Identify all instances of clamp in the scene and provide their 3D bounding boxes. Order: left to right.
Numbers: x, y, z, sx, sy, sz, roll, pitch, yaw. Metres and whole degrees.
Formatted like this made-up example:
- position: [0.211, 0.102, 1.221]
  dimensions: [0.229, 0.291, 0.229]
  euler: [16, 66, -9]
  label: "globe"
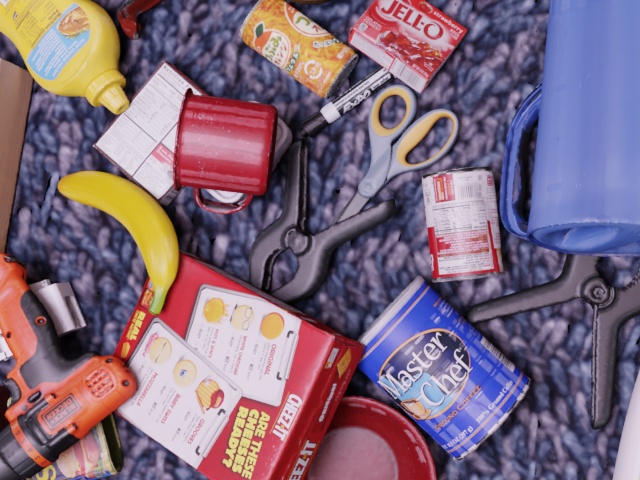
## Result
- position: [-0.007, 0.001, 1.018]
  dimensions: [0.120, 0.039, 0.171]
  euler: [27, 99, 23]
  label: "clamp"
- position: [0.248, 0.049, 1.002]
  dimensions: [0.164, 0.036, 0.210]
  euler: [32, 90, 6]
  label: "clamp"

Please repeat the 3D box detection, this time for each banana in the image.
- position: [-0.183, -0.018, 1.002]
  dimensions: [0.069, 0.037, 0.198]
  euler: [-41, 55, -2]
  label: "banana"

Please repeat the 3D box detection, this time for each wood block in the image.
- position: [-0.349, -0.074, 1.030]
  dimensions: [0.090, 0.091, 0.206]
  euler: [10, 90, 6]
  label: "wood block"

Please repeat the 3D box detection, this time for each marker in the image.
- position: [0.031, -0.138, 1.033]
  dimensions: [0.121, 0.020, 0.020]
  euler: [-35, 87, 4]
  label: "marker"

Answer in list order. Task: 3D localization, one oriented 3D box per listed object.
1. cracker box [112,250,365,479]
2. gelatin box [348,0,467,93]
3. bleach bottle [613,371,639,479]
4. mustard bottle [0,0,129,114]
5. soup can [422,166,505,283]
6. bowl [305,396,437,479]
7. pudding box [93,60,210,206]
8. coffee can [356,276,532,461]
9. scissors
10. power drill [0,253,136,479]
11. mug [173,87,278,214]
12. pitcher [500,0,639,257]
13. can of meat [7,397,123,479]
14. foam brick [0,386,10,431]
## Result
- position: [-0.086, 0.121, 0.973]
  dimensions: [0.214, 0.072, 0.164]
  euler: [26, 92, 32]
  label: "cracker box"
- position: [0.082, -0.194, 1.010]
  dimensions: [0.089, 0.030, 0.073]
  euler: [36, 67, 3]
  label: "gelatin box"
- position: [0.332, 0.134, 0.982]
  dimensions: [0.102, 0.068, 0.251]
  euler: [9, 88, 5]
  label: "bleach bottle"
- position: [-0.248, -0.197, 1.028]
  dimensions: [0.096, 0.058, 0.192]
  euler: [-43, 80, 18]
  label: "mustard bottle"
- position: [0.133, -0.014, 0.998]
  dimensions: [0.068, 0.068, 0.102]
  euler: [-6, 88, 5]
  label: "soup can"
- position: [0.029, 0.225, 1.010]
  dimensions: [0.162, 0.055, 0.162]
  euler: [0, 89, 5]
  label: "bowl"
- position: [-0.150, -0.104, 1.039]
  dimensions: [0.090, 0.039, 0.113]
  euler: [41, 91, 6]
  label: "pudding box"
- position: [0.108, 0.117, 0.981]
  dimensions: [0.140, 0.103, 0.103]
  euler: [43, 93, 4]
  label: "coffee can"
- position: [0.042, -0.071, 1.033]
  dimensions: [0.202, 0.016, 0.096]
  euler: [-36, 80, 9]
  label: "scissors"
- position: [-0.286, 0.121, 0.970]
  dimensions: [0.184, 0.057, 0.188]
  euler: [-37, 79, -7]
  label: "power drill"
- position: [-0.083, -0.074, 0.953]
  dimensions: [0.081, 0.093, 0.117]
  euler: [8, 121, 0]
  label: "mug"
- position: [0.247, -0.109, 0.953]
  dimensions: [0.149, 0.145, 0.243]
  euler: [4, 77, 2]
  label: "pitcher"
- position: [-0.245, 0.189, 1.035]
  dimensions: [0.084, 0.057, 0.102]
  euler: [-16, 89, 2]
  label: "can of meat"
- position: [-0.337, 0.173, 1.032]
  dimensions: [0.051, 0.078, 0.053]
  euler: [-4, 89, 3]
  label: "foam brick"
